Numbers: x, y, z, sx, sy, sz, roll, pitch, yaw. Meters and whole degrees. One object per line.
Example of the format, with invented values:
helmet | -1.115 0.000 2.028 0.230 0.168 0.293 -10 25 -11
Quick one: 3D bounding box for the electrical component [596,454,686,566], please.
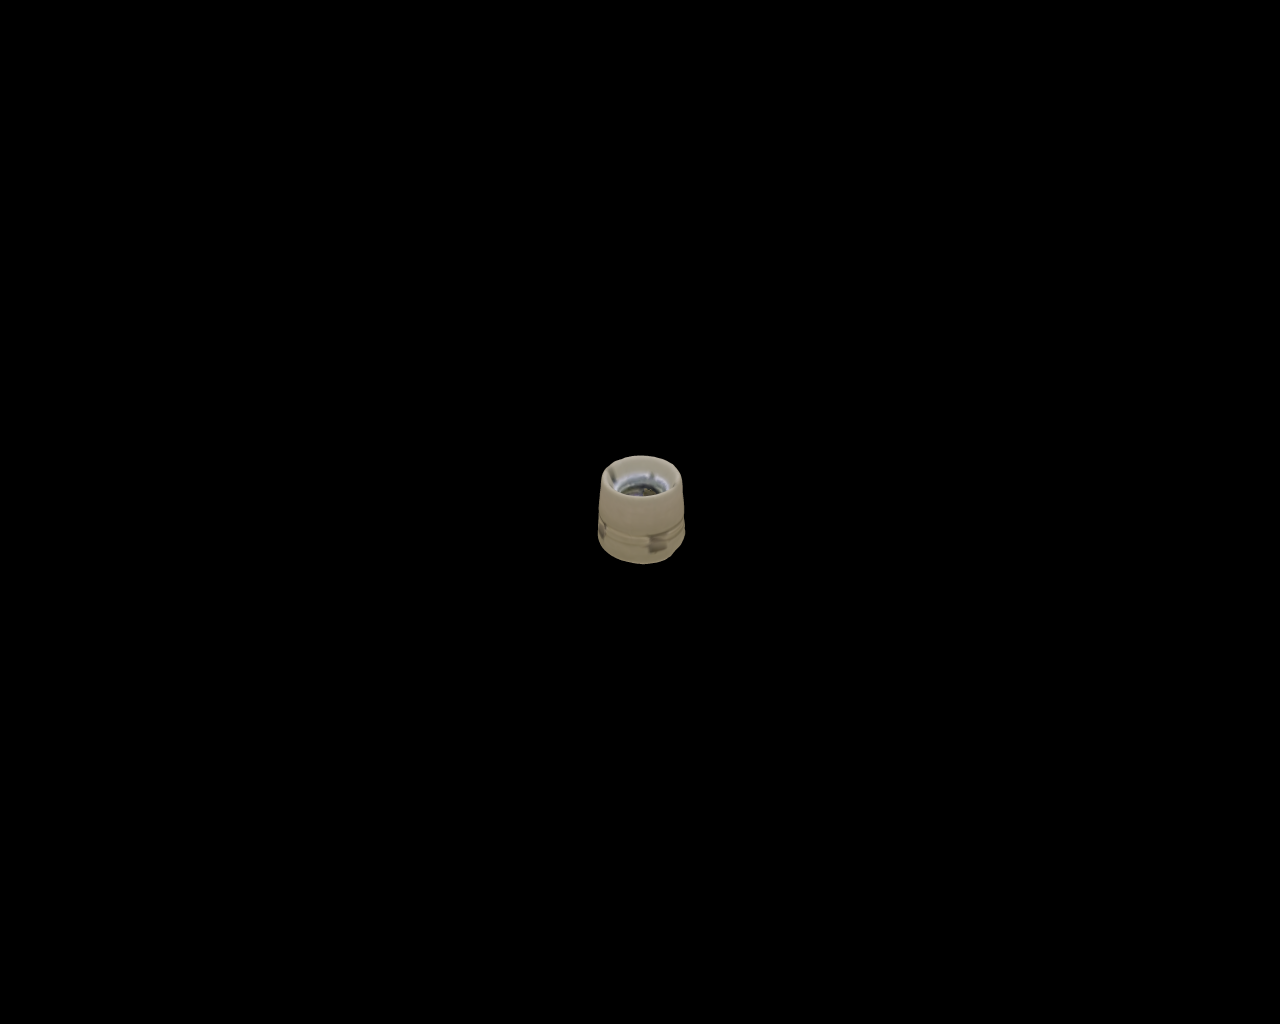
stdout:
electrical component | 0.001 -0.003 0.650 0.055 0.047 0.055 0 34 0
